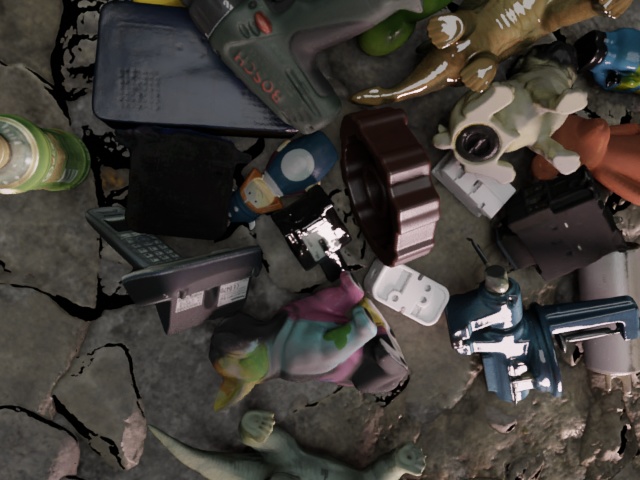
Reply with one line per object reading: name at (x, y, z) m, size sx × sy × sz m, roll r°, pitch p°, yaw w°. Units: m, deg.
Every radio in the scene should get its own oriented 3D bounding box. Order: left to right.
radio at (-0.133, -0.189, 0.616) m, size 0.230 × 0.073 × 0.131 m, roll 1°, pitch 95°, yaw -11°

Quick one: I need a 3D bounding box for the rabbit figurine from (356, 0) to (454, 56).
rabbit figurine at (0.102, -0.292, 0.611) m, size 0.121 × 0.159 × 0.170 m, roll 14°, pitch 105°, yaw -20°

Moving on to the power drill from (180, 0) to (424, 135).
power drill at (-0.021, -0.233, 0.522) m, size 0.207 × 0.086 × 0.232 m, roll -30°, pitch 107°, yaw 19°

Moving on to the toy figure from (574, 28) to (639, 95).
toy figure at (0.420, -0.223, 0.689) m, size 0.180 × 0.089 × 0.082 m, roll 10°, pitch 100°, yaw -12°

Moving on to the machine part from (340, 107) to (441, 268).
machine part at (0.076, -0.060, 0.610) m, size 0.056 × 0.179 × 0.179 m, roll -17°, pitch 98°, yaw -11°

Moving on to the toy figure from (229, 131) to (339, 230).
toy figure at (-0.051, -0.073, 0.650) m, size 0.154 × 0.057 × 0.064 m, roll -36°, pitch 65°, yaw -2°

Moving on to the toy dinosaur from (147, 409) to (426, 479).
toy dinosaur at (-0.009, 0.312, 0.661) m, size 0.405 × 0.131 × 0.192 m, roll 18°, pitch 132°, yaw 5°

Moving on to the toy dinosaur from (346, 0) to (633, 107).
toy dinosaur at (0.234, -0.270, 0.596) m, size 0.471 × 0.199 × 0.105 m, roll -30°, pitch 105°, yaw 2°

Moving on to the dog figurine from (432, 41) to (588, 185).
dog figurine at (0.227, -0.168, 0.650) m, size 0.172 × 0.191 × 0.121 m, roll 6°, pitch 130°, yaw 8°

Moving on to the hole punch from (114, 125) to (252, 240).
hole punch at (-0.156, -0.067, 0.604) m, size 0.142 × 0.092 × 0.115 m, roll 8°, pitch 100°, yaw -14°

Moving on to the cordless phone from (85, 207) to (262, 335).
cordless phone at (-0.173, 0.011, 0.622) m, size 0.184 × 0.146 × 0.088 m, roll 36°, pitch 121°, yaw 29°

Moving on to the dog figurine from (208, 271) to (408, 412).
dog figurine at (-0.025, 0.141, 0.649) m, size 0.219 × 0.109 × 0.191 m, roll -28°, pitch 126°, yaw 10°

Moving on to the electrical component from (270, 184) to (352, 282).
electrical component at (-0.001, -0.002, 0.663) m, size 0.075 × 0.048 × 0.119 m, roll -36°, pitch 137°, yaw -1°

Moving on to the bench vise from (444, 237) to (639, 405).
bench vise at (0.283, 0.106, 0.665) m, size 0.241 × 0.129 × 0.223 m, roll -12°, pitch 113°, yaw 12°

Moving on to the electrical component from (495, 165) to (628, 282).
electrical component at (0.295, -0.013, 0.677) m, size 0.134 × 0.058 × 0.114 m, roll -28°, pitch 116°, yaw 29°

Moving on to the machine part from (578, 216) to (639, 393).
machine part at (0.392, 0.089, 0.724) m, size 0.079 × 0.079 × 0.243 m, roll -9°, pitch 97°, yaw -8°

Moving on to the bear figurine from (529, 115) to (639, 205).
bear figurine at (0.372, -0.122, 0.677) m, size 0.196 × 0.132 × 0.120 m, roll 16°, pitch 65°, yaw -14°
